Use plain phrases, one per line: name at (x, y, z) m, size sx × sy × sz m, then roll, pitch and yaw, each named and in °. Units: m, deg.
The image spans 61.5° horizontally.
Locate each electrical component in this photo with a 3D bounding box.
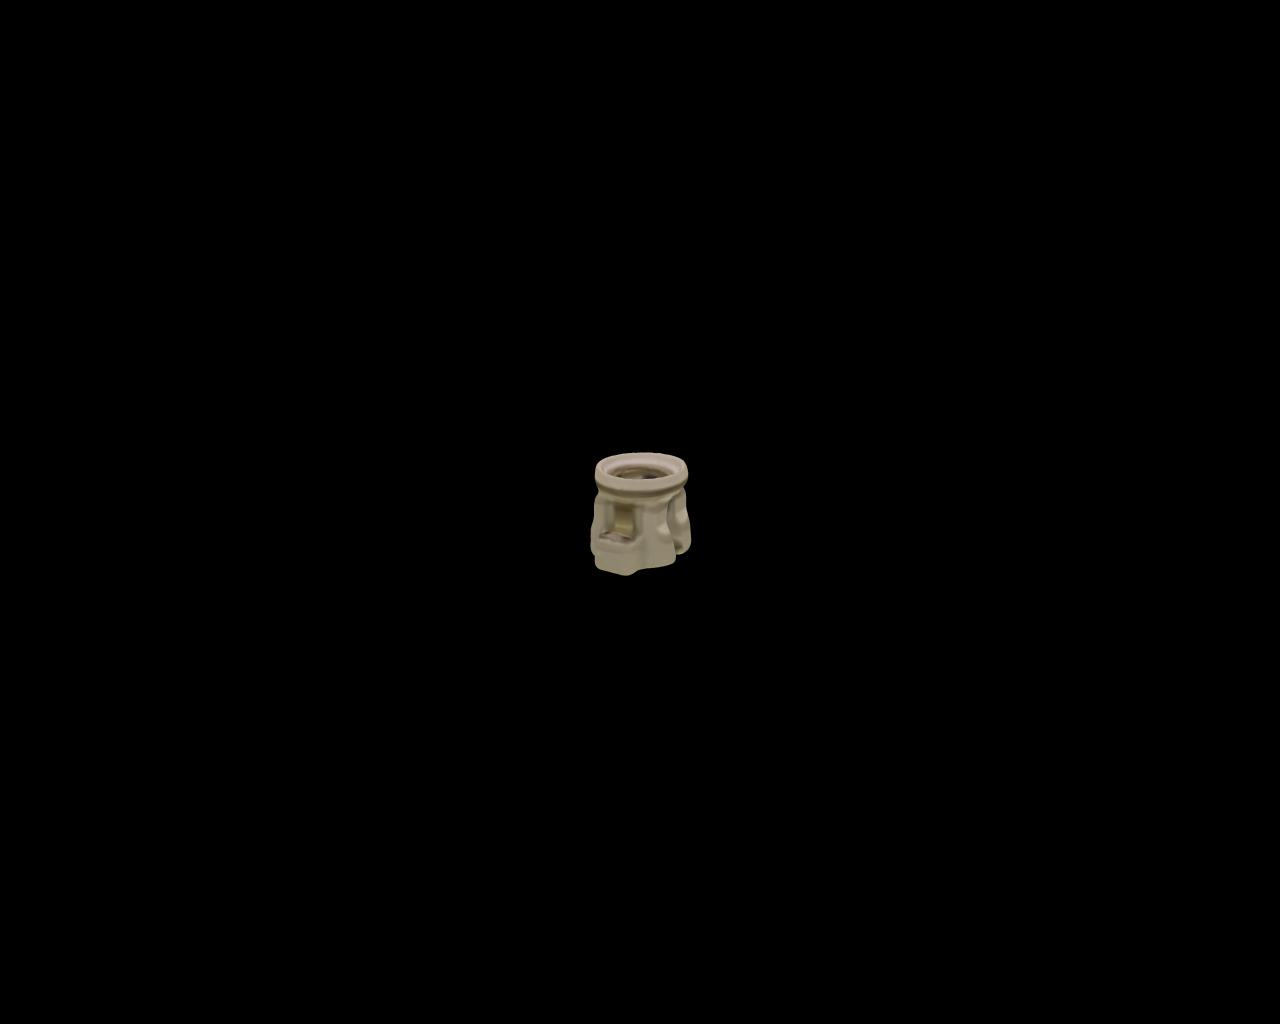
electrical component at (0.001, -0.003, 0.650) m, size 0.058 × 0.056 × 0.078 m, roll 10°, pitch 23°, yaw 26°
